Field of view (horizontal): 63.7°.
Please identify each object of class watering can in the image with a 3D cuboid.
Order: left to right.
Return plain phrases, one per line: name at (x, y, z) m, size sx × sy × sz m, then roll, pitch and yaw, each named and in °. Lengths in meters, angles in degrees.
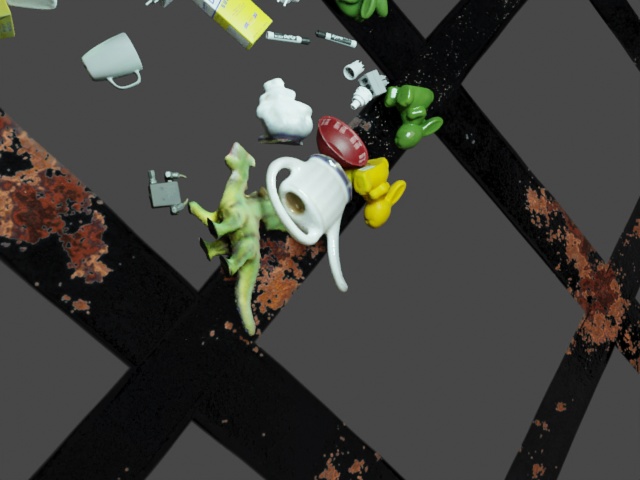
watering can at (0.004, -0.062, 1.234) m, size 0.344 × 0.103 × 0.229 m, roll 55°, pitch 49°, yaw -17°

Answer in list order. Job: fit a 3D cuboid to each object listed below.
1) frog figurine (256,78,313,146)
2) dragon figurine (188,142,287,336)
frog figurine at (-0.086, -0.312, 1.240) m, size 0.137 × 0.123 × 0.159 m, roll 0°, pitch 94°, yaw -8°
dragon figurine at (-0.149, -0.017, 1.174) m, size 0.246 × 0.122 × 0.407 m, roll -27°, pitch 103°, yaw -36°
